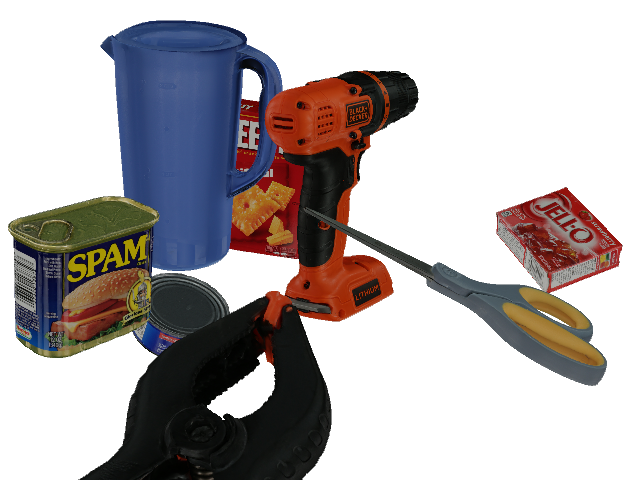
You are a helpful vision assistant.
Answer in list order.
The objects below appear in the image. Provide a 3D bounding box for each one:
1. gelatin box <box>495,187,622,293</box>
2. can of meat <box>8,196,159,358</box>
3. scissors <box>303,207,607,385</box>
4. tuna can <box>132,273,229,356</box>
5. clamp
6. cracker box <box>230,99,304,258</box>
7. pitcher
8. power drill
[{"bbox_3d":[0.205,-0.002,0.928,0.073,0.030,0.089,-19,45,-13],"label":"gelatin box"},{"bbox_3d":[-0.162,0.024,0.734,0.058,0.084,0.101,22,27,34],"label":"can of meat"},{"bbox_3d":[0.090,0.024,0.664,0.202,0.016,0.096,33,23,18],"label":"scissors"},{"bbox_3d":[-0.127,0.070,0.962,0.086,0.034,0.086,16,34,-11],"label":"tuna can"},{"bbox_3d":[-0.036,0.089,0.393,0.120,0.039,0.171,24,49,17],"label":"clamp"},{"bbox_3d":[-0.095,-0.090,1.547,0.164,0.214,0.072,10,21,7],"label":"cracker box"},{"bbox_3d":[-0.134,-0.095,1.087,0.144,0.243,0.149,-11,27,-29],"label":"pitcher"},{"bbox_3d":[0.023,-0.041,0.856,0.057,0.188,0.184,9,18,35],"label":"power drill"}]
